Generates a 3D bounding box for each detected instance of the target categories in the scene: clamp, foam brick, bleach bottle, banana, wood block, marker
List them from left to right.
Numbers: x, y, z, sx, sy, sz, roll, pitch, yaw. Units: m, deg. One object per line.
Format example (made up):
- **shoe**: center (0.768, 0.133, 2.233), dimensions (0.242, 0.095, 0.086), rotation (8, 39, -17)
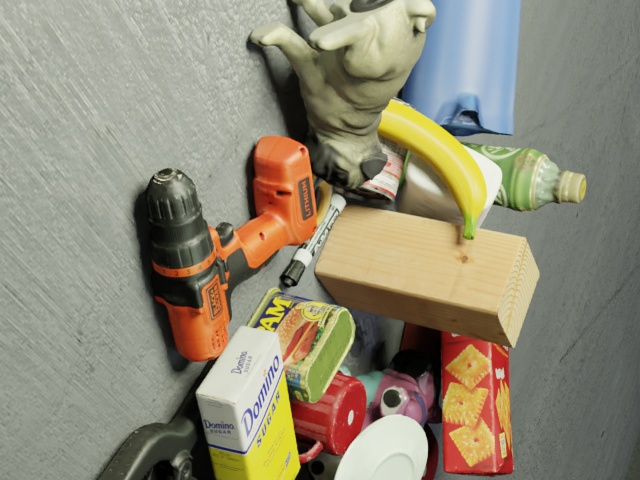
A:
- **clamp**: center (-0.128, 0.203, 0.922), dimensions (0.209, 0.036, 0.164), rotation (-33, 129, -59)
- **marker**: center (-0.007, 0.001, 1.088), dimensions (0.121, 0.020, 0.020), rotation (-59, 147, -32)
- **banana**: center (0.101, -0.090, 1.066), dimensions (0.069, 0.198, 0.037), rotation (-45, 177, -34)
- **foam brick**: center (0.136, 0.141, 1.379), dimensions (0.052, 0.051, 0.078), rotation (12, 90, -62)
- **wood block**: center (0.112, 0.035, 1.124), dimensions (0.090, 0.206, 0.090), rotation (-66, 150, -20)
- **bleach bottle**: center (0.124, -0.021, 1.209), dimensions (0.251, 0.102, 0.068), rotation (109, 8, -65)

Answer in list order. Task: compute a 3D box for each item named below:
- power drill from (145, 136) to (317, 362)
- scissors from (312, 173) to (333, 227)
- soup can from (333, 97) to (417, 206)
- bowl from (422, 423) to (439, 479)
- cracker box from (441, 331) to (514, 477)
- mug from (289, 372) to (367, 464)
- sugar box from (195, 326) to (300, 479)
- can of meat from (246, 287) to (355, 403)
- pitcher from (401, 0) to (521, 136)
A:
- **power drill**: center (-0.076, -0.014, 0.914), dimensions (0.187, 0.057, 0.184), rotation (-45, 142, -42)
- **scissors**: center (0.013, -0.093, 1.090), dimensions (0.201, 0.016, 0.096), rotation (-55, 142, -35)
- **soup can**: center (0.058, -0.095, 1.120), dimensions (0.068, 0.069, 0.102), rotation (32, 72, -61)
- **bowl**: center (0.112, 0.295, 1.393), dimensions (0.161, 0.055, 0.162), rotation (-34, 130, -53)
- **cracker box**: center (0.197, 0.182, 1.318), dimensions (0.164, 0.072, 0.213), rotation (39, 51, -69)
- **mug**: center (-0.009, 0.180, 1.088), dimensions (0.117, 0.082, 0.093), rotation (-54, 144, -39)
- **sugar box**: center (-0.061, 0.175, 0.966), dimensions (0.093, 0.048, 0.176), rotation (-58, 152, -46)
- **can of meat**: center (-0.025, 0.102, 1.026), dimensions (0.102, 0.084, 0.057), rotation (-58, 146, -32)
- **pitcher**: center (0.163, -0.240, 1.216), dimensions (0.144, 0.149, 0.243), rotation (1, 97, -47)
